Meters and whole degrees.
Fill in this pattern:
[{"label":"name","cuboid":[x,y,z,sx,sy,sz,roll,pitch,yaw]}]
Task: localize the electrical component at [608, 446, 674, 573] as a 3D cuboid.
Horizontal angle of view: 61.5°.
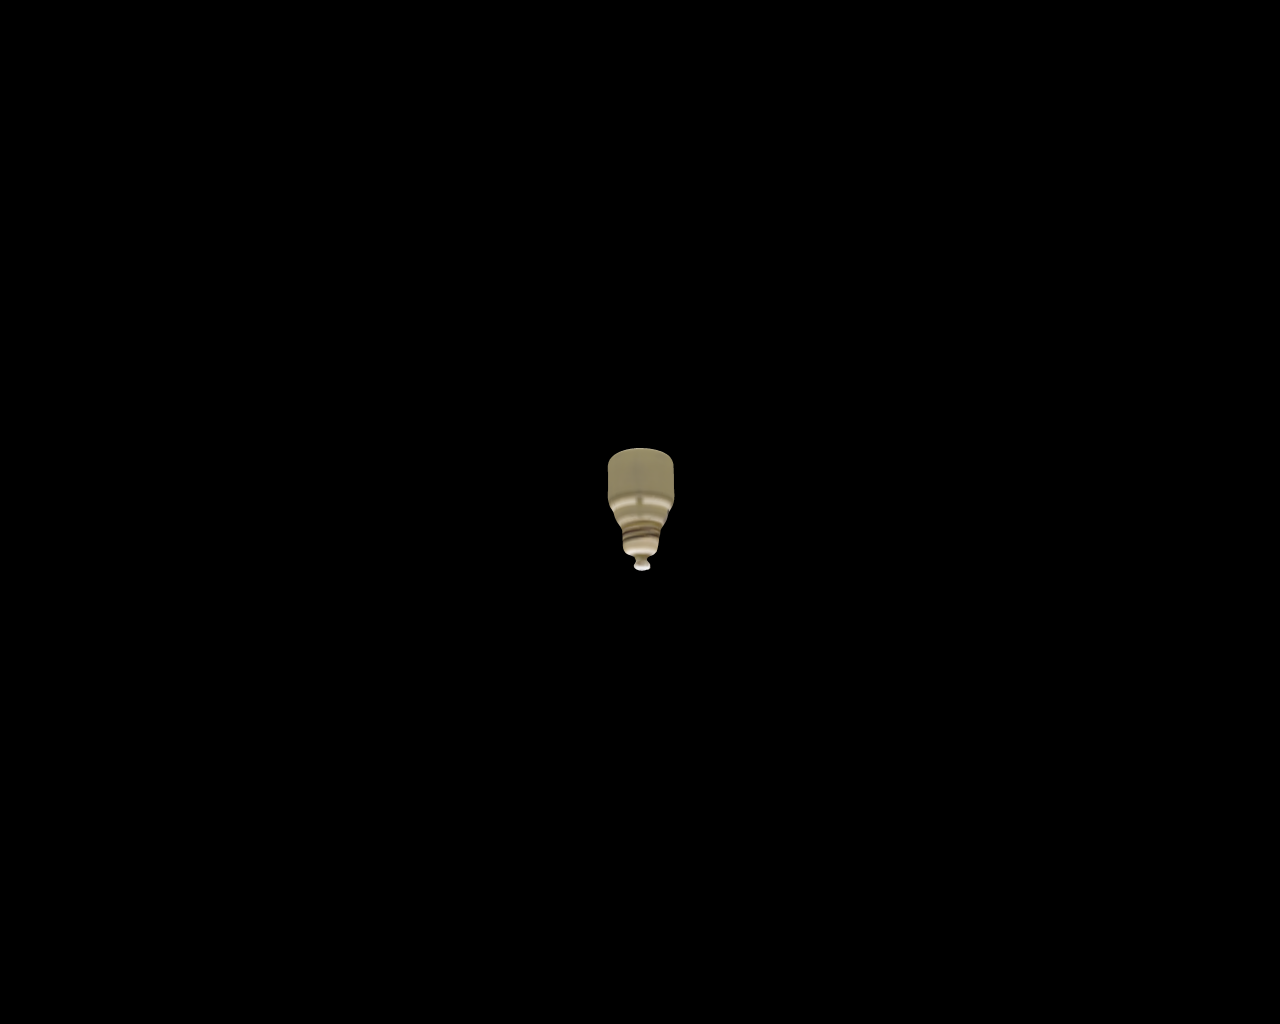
[{"label":"electrical component","cuboid":[0.001,-0.003,0.650,0.040,0.078,0.040,0,-18,0]}]
